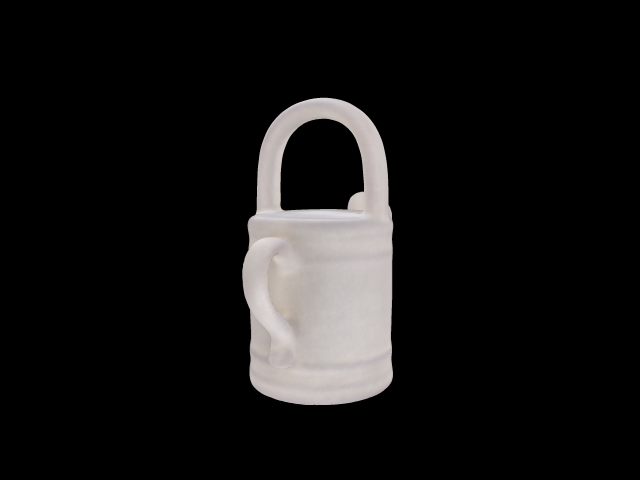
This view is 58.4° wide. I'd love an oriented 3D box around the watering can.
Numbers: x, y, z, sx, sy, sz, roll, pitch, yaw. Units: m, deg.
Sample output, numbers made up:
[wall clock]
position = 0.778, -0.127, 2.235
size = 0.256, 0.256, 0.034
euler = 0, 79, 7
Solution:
[watering can]
position = 0.002, 0.001, 0.401
size = 0.101, 0.194, 0.173
euler = 1, 7, 5
